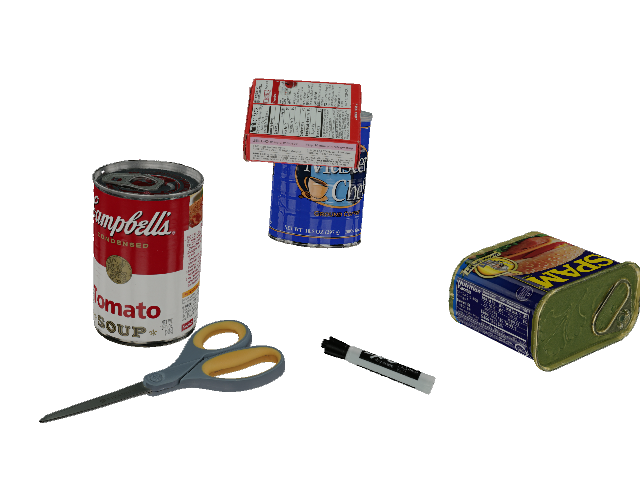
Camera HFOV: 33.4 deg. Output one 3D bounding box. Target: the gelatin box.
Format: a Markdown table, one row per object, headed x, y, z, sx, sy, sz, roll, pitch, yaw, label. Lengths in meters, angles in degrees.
| x | y | z | sx | sy | sz | roll | pitch | yaw | label |
| --- | --- | --- | --- | --- | --- | --- | --- | --- | --- |
| -0.013 | -0.091 | 0.827 | 0.089 | 0.030 | 0.073 | 3 | 45 | 0 | gelatin box |

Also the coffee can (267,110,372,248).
| x | y | z | sx | sy | sz | roll | pitch | yaw | label |
| --- | --- | --- | --- | --- | --- | --- | --- | --- | --- |
| -0.001 | -0.071 | 1.148 | 0.103 | 0.140 | 0.103 | 4 | 12 | -1 | coffee can |

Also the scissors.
| x | y | z | sx | sy | sz | roll | pitch | yaw | label |
| --- | --- | --- | --- | --- | --- | --- | --- | --- | --- |
| -0.131 | 0.105 | 0.883 | 0.201 | 0.016 | 0.096 | -7 | 31 | -12 | scissors |

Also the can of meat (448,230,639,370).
| x | y | z | sx | sy | sz | roll | pitch | yaw | label |
| --- | --- | --- | --- | --- | --- | --- | --- | --- | --- |
| 0.149 | 0.036 | 0.716 | 0.101 | 0.057 | 0.084 | -17 | 26 | -33 | can of meat |

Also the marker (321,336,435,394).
| x | y | z | sx | sy | sz | roll | pitch | yaw | label |
| --- | --- | --- | --- | --- | --- | --- | --- | --- | --- |
| 0.058 | 0.126 | 1.089 | 0.121 | 0.020 | 0.020 | 21 | 4 | 11 | marker |

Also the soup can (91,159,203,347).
| x | y | z | sx | sy | sz | roll | pitch | yaw | label |
| --- | --- | --- | --- | --- | --- | --- | --- | --- | --- |
| -0.110 | 0.007 | 0.673 | 0.068 | 0.102 | 0.068 | 4 | 22 | -2 | soup can |
